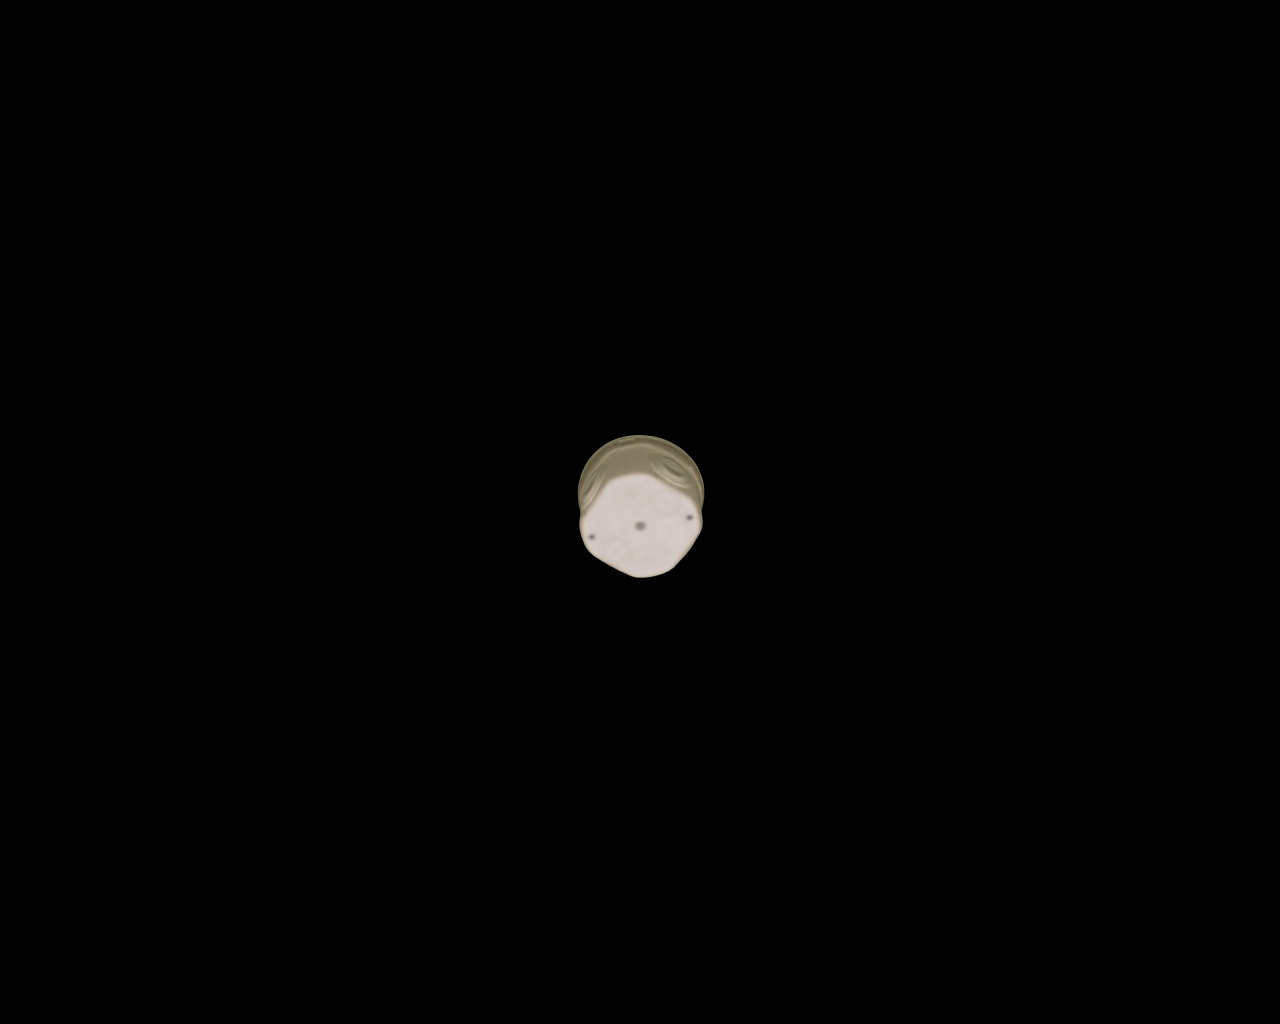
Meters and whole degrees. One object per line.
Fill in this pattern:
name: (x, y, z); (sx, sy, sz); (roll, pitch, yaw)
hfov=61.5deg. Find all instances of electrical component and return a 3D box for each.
electrical component: (0.001, -0.003, 0.650); (0.080, 0.080, 0.051); (0, 27, 0)
